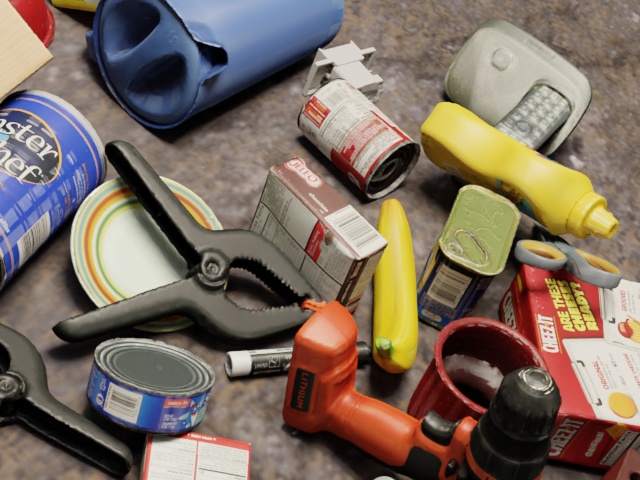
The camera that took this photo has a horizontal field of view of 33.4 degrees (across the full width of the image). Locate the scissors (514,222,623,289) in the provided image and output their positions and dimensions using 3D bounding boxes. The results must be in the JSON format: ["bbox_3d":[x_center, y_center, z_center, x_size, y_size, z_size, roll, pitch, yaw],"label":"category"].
[{"bbox_3d":[0.193,0.003,0.935,0.096,0.016,0.202,11,13,-16],"label":"scissors"}]

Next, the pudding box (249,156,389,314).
[{"bbox_3d":[-0.006,0.001,0.875,0.039,0.090,0.114,-25,61,-37],"label":"pudding box"}]

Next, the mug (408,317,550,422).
[{"bbox_3d":[0.123,0.128,0.809,0.093,0.082,0.117,-18,56,-35],"label":"mug"}]

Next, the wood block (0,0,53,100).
[{"bbox_3d":[-0.314,-0.102,0.788,0.205,0.090,0.090,-46,110,-25],"label":"wood block"}]

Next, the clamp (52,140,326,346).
[{"bbox_3d":[-0.093,0.016,0.831,0.209,0.036,0.164,13,68,-23],"label":"clamp"}]

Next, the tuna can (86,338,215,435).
[{"bbox_3d":[-0.119,0.102,0.747,0.086,0.034,0.086,15,15,-4],"label":"tuna can"}]

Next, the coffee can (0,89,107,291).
[{"bbox_3d":[-0.241,-0.036,0.807,0.103,0.103,0.140,28,44,5],"label":"coffee can"}]

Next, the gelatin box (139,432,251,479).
[{"bbox_3d":[-0.086,0.174,0.718,0.073,0.030,0.089,12,43,-12],"label":"gelatin box"}]

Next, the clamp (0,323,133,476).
[{"bbox_3d":[-0.205,0.112,0.727,0.120,0.039,0.171,-1,48,-39],"label":"clamp"}]

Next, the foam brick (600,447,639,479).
[{"bbox_3d":[0.247,0.206,0.804,0.078,0.051,0.052,33,44,11],"label":"foam brick"}]

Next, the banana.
[{"bbox_3d":[0.062,0.046,0.876,0.037,0.070,0.197,3,36,2],"label":"banana"}]

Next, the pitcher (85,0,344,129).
[{"bbox_3d":[-0.095,-0.207,1.026,0.149,0.145,0.242,49,45,9],"label":"pitcher"}]

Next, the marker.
[{"bbox_3d":[-0.014,0.092,0.834,0.121,0.020,0.020,-2,49,-24],"label":"marker"}]

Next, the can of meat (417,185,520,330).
[{"bbox_3d":[0.122,0.017,0.914,0.057,0.084,0.102,25,43,3],"label":"can of meat"}]

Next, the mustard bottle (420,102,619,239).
[{"bbox_3d":[0.181,-0.054,0.950,0.192,0.096,0.058,36,88,34],"label":"mustard bottle"}]

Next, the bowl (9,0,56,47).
[{"bbox_3d":[-0.327,-0.230,0.997,0.162,0.055,0.162,11,45,-11],"label":"bowl"}]

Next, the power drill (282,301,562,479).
[{"bbox_3d":[0.066,0.120,0.735,0.188,0.184,0.057,31,44,23],"label":"power drill"}]

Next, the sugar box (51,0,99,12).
[{"bbox_3d":[-0.181,-0.279,1.086,0.093,0.048,0.175,15,37,35],"label":"sugar box"}]

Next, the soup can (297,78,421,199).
[{"bbox_3d":[0.035,-0.096,1.001,0.068,0.069,0.102,-26,61,-38],"label":"soup can"}]

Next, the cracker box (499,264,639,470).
[{"bbox_3d":[0.266,0.114,0.887,0.213,0.072,0.164,11,43,-10],"label":"cracker box"}]
